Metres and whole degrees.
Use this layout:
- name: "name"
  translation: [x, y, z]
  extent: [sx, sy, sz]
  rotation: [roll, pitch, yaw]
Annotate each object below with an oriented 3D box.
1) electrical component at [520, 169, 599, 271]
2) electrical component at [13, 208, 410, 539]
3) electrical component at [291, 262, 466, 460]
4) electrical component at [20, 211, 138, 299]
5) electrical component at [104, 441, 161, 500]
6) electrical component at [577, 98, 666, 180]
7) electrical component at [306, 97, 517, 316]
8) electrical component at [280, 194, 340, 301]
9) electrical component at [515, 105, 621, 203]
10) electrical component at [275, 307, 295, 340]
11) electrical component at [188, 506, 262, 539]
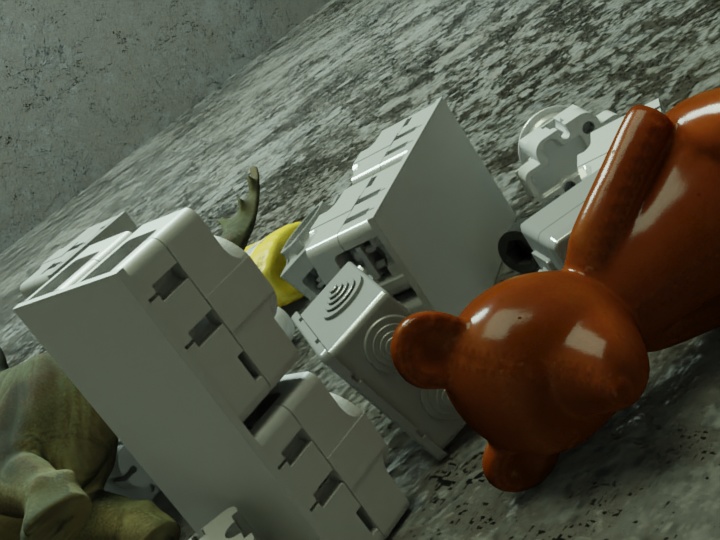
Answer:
- name: "electrical component"
  translation: [0.136, -0.013, 0.575]
  extent: [0.096, 0.061, 0.061]
  rotation: [-35, 17, -1]
- name: "electrical component"
  translation: [-0.069, 0.065, 0.530]
  extent: [0.105, 0.186, 0.060]
  rotation: [-14, 26, 48]
- name: "electrical component"
  translation: [0.017, 0.045, 0.579]
  extent: [0.048, 0.100, 0.100]
  rotation: [-48, 18, -1]
- name: "electrical component"
  translation: [-0.191, 0.043, 0.874]
  extent: [0.062, 0.150, 0.089]
  rotation: [-16, 25, 45]
- name: "electrical component"
  translation: [-0.156, 0.129, 0.726]
  extent: [0.077, 0.065, 0.047]
  rotation: [-16, 25, 46]
- name: "electrical component"
  translation: [0.169, -0.058, 0.653]
  extent: [0.056, 0.050, 0.089]
  rotation: [-27, 19, 23]
- name: "electrical component"
  translation: [0.037, -0.023, 0.709]
  extent: [0.060, 0.105, 0.186]
  rotation: [-25, 20, 29]
- name: "electrical component"
  translation: [-0.026, -0.017, 0.871]
  extent: [0.050, 0.056, 0.089]
  rotation: [-46, 10, 28]
- name: "electrical component"
  translation: [0.144, -0.084, 0.756]
  extent: [0.078, 0.058, 0.057]
  rotation: [-34, 20, 2]
- name: "electrical component"
  translation: [-0.080, 0.058, 0.816]
  extent: [0.040, 0.040, 0.078]
  rotation: [-22, 21, 36]
- name: "electrical component"
  translation: [-0.073, 0.164, 0.495]
  extent: [0.089, 0.055, 0.050]
  rotation: [-38, 17, -10]
